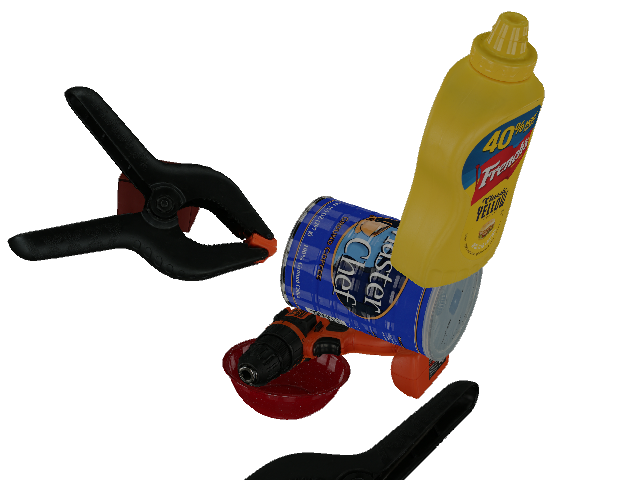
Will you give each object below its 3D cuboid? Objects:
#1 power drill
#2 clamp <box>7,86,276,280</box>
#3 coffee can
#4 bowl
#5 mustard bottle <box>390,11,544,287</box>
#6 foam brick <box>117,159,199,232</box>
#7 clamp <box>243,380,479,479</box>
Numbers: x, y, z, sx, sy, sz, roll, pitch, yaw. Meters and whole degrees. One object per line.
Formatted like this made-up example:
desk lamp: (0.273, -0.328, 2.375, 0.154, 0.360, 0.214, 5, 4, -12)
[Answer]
power drill: (0.028, 0.113, 1.113, 0.188, 0.057, 0.184, 9, 25, 26)
clamp: (-0.110, -0.031, 0.707, 0.171, 0.120, 0.039, 13, -9, -19)
coffee can: (0.052, 0.030, 0.899, 0.140, 0.103, 0.102, 19, 8, 25)
bowl: (-0.044, 0.180, 1.347, 0.162, 0.055, 0.162, 4, 21, -2)
mustard bottle: (0.103, -0.062, 0.703, 0.096, 0.192, 0.058, -28, 53, -37)
foam brick: (-0.163, -0.048, 1.090, 0.078, 0.051, 0.053, 9, 31, 3)
clamp: (0.026, 0.149, 0.632, 0.210, 0.036, 0.164, -7, 30, -2)
